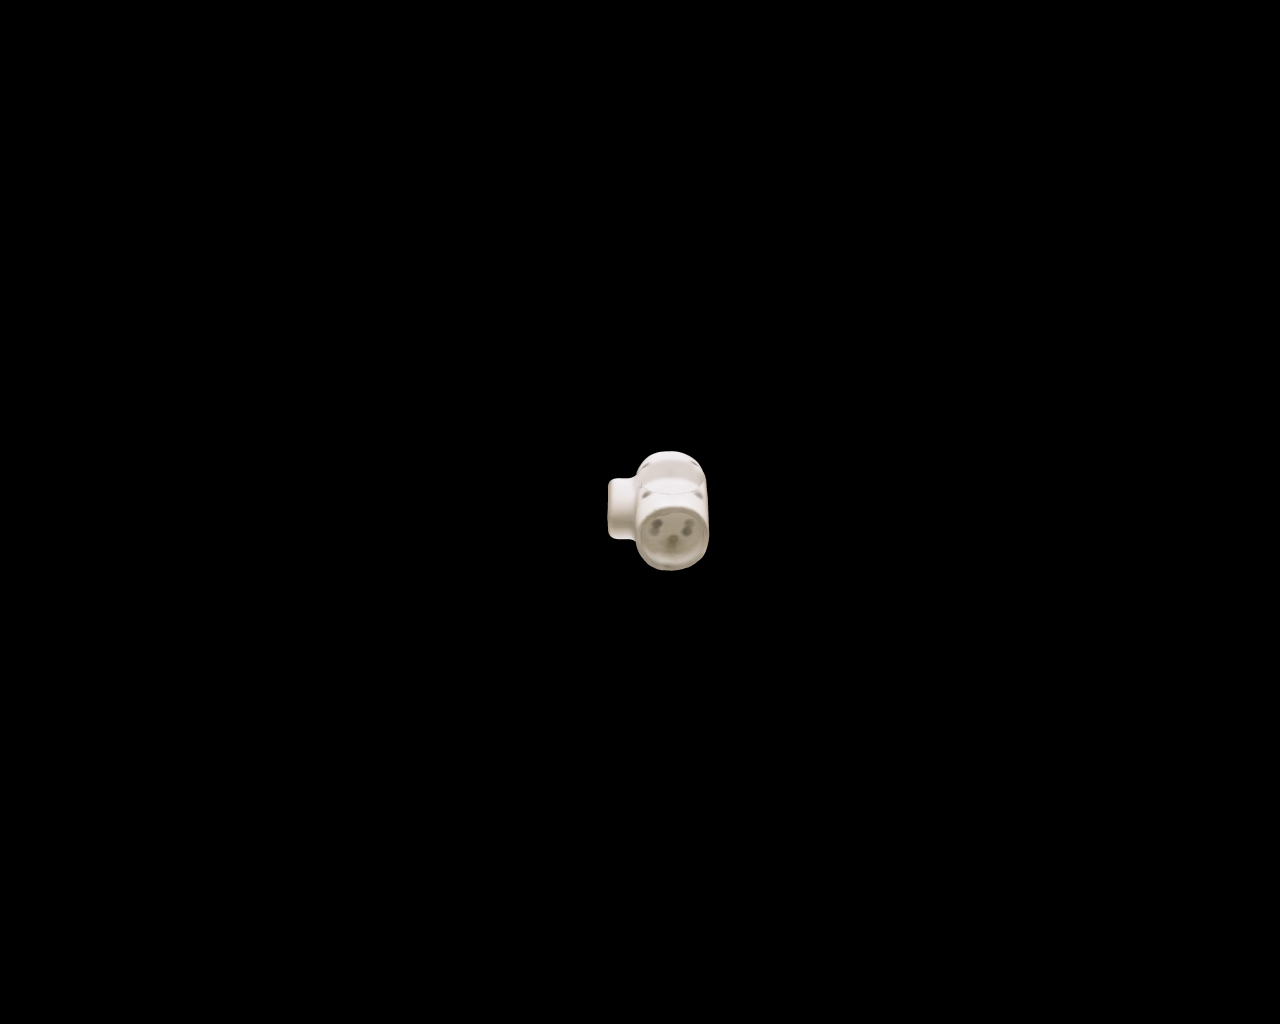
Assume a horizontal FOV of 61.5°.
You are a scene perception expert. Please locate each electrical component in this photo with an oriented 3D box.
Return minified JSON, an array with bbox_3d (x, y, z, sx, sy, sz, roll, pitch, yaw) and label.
[{"bbox_3d":[0.001,-0.003,0.650,0.079,0.044,0.077,0,29,0],"label":"electrical component"}]
